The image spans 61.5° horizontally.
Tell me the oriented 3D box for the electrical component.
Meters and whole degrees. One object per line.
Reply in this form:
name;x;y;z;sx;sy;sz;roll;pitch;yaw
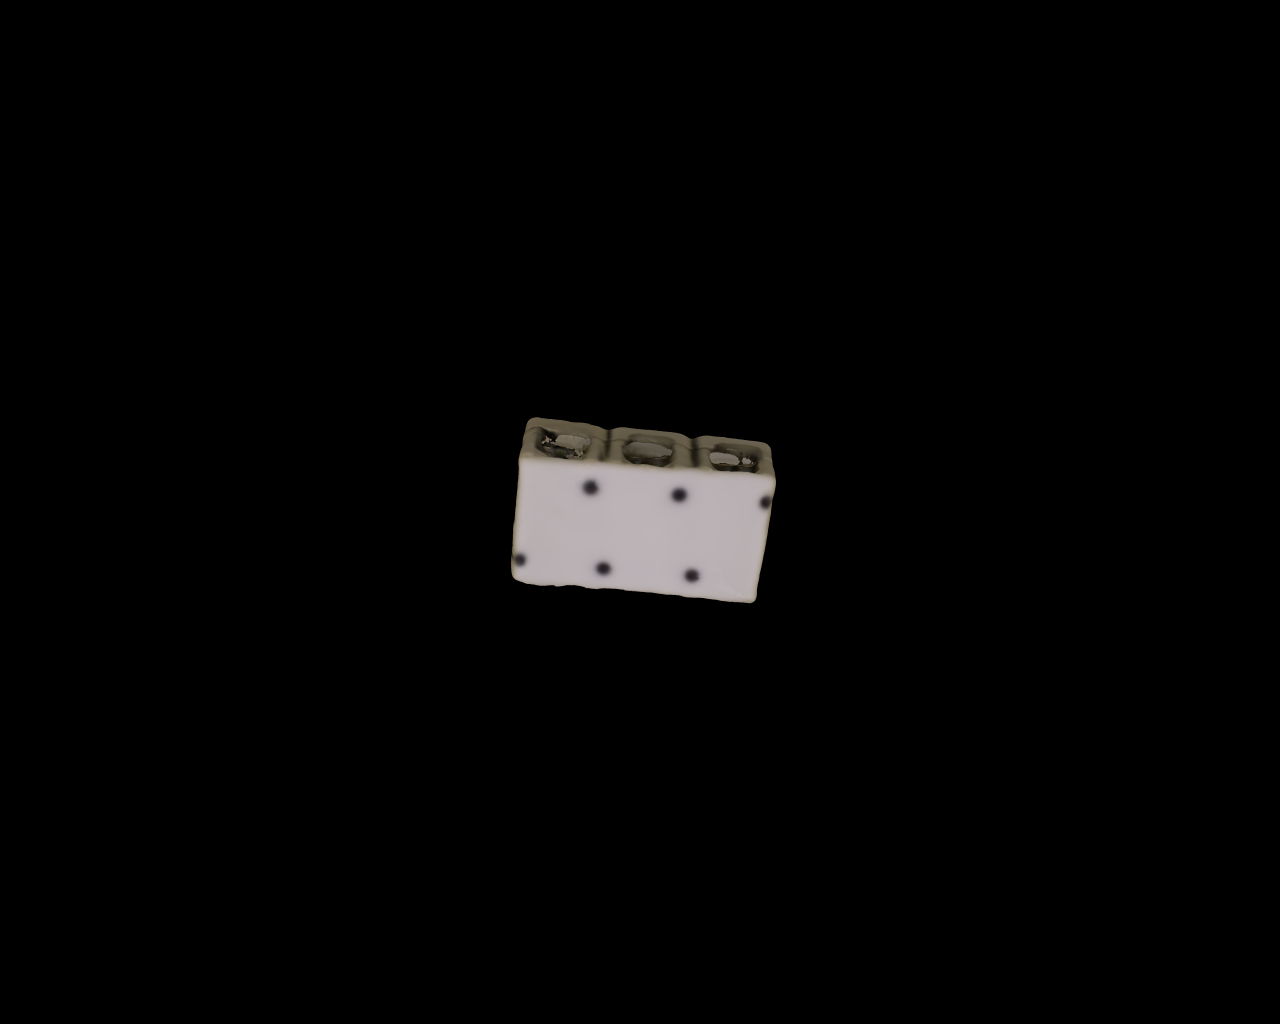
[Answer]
electrical component;0.001;-0.003;0.650;0.150;0.089;0.062;6;27;-3
